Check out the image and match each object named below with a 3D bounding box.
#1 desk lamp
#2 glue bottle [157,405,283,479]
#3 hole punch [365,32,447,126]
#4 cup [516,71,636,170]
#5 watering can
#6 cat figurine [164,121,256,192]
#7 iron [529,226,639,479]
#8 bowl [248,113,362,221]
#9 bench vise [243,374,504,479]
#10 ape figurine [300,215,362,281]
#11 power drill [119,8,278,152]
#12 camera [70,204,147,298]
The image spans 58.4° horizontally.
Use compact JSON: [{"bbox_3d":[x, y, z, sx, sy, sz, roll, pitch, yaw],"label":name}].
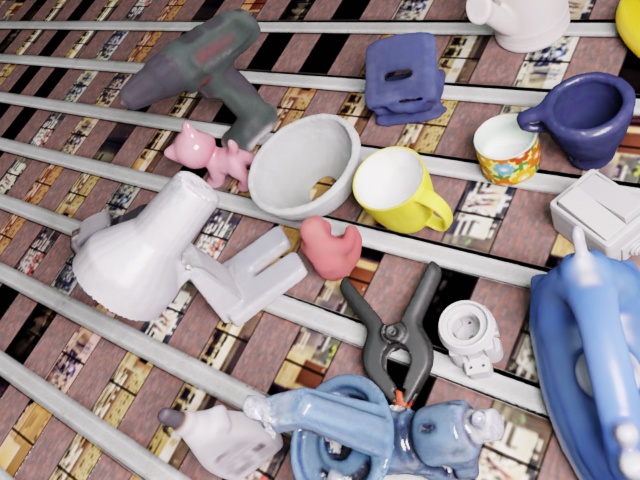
[{"bbox_3d":[-0.157,0.021,0.708,0.203,0.214,0.117,-37,50,2],"label":"desk lamp"},{"bbox_3d":[-0.108,0.201,0.591,0.078,0.174,0.037,-37,50,2],"label":"glue bottle"},{"bbox_3d":[0.118,-0.224,0.799,0.108,0.091,0.101,-2,59,27],"label":"hole punch"},{"bbox_3d":[0.286,-0.121,0.640,0.117,0.095,0.092,-5,58,26],"label":"cup"},{"bbox_3d":[0.257,-0.341,0.733,0.100,0.195,0.173,8,64,32],"label":"watering can"},{"bbox_3d":[-0.168,-0.134,0.877,0.127,0.118,0.067,5,63,31],"label":"cat figurine"},{"bbox_3d":[0.242,0.118,0.477,0.118,0.142,0.258,-13,55,21],"label":"iron"},{"bbox_3d":[-0.011,-0.088,0.791,0.167,0.075,0.167,-14,55,20],"label":"bowl"},{"bbox_3d":[0.043,0.158,0.507,0.207,0.220,0.121,-29,51,9],"label":"bench vise"},{"bbox_3d":[0.007,0.003,0.712,0.077,0.092,0.076,2,61,29],"label":"ape figurine"},{"bbox_3d":[-0.161,-0.227,0.875,0.230,0.209,0.075,-49,50,-8],"label":"power drill"},{"bbox_3d":[-0.297,0.006,0.867,0.136,0.101,0.143,-28,51,10],"label":"camera"}]
